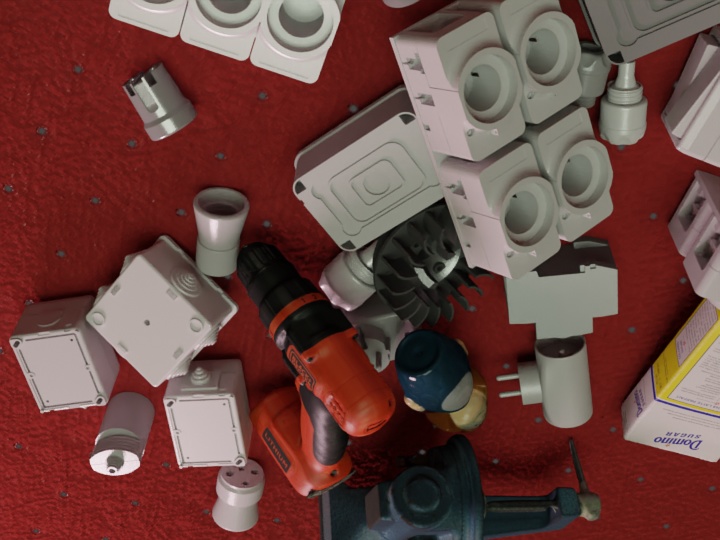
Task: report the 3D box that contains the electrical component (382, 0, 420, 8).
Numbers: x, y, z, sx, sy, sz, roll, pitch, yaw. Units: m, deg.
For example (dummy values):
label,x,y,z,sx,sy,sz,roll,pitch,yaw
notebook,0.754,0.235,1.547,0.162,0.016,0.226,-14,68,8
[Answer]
label,x,y,z,sx,sy,sz,roll,pitch,yaw
electrical component,0.032,-0.230,0.721,0.079,0.043,0.077,-40,134,-2

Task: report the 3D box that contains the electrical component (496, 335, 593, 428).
label,x,y,z,sx,sy,sz,roll,pitch,yaw
electrical component,0.158,0.095,0.929,0.079,0.044,0.077,-8,122,7

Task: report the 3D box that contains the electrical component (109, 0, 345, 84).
label,x,y,z,sx,sy,sz,roll,pitch,yaw
electrical component,-0.086,-0.198,0.739,0.150,0.061,0.089,17,122,-9

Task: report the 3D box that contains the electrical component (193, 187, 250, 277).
label,x,y,z,sx,sy,sz,roll,pitch,yaw
electrical component,-0.113,-0.028,0.862,0.044,0.044,0.065,8,128,-3

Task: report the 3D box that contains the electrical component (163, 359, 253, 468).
label,x,y,z,sx,sy,sz,roll,pitch,yaw
electrical component,-0.132,0.118,0.943,0.062,0.061,0.096,-3,122,4

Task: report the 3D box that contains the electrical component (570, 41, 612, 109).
label,x,y,z,sx,sy,sz,roll,pitch,yaw
electrical component,0.162,-0.134,0.788,0.035,0.035,0.061,6,124,-2

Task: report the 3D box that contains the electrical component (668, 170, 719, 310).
label,x,y,z,sx,sy,sz,roll,pitch,yaw
electrical component,0.340,0.000,0.826,0.186,0.105,0.060,17,122,-9

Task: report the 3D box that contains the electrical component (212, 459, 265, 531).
label,x,y,z,sx,sy,sz,roll,pitch,yaw
electrical component,-0.114,0.211,1.012,0.045,0.045,0.055,9,122,-4

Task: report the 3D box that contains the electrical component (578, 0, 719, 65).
label,x,y,z,sx,sy,sz,roll,pitch,yaw
electrical component,0.205,-0.200,0.729,0.113,0.057,0.078,-22,118,14

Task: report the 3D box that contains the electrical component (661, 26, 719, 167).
label,x,y,z,sx,sy,sz,roll,pitch,yaw
electrical component,0.264,-0.129,0.772,0.061,0.061,0.096,19,121,-10

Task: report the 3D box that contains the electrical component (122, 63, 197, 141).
label,x,y,z,sx,sy,sz,roll,pitch,yaw
electrical component,-0.150,-0.126,0.802,0.040,0.040,0.046,-24,113,16

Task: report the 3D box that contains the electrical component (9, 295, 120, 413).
label,x,y,z,sx,sy,sz,roll,pitch,yaw
electrical component,-0.247,0.075,0.919,0.062,0.061,0.096,-8,122,7

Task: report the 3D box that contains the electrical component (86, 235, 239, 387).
label,x,y,z,sx,sy,sz,roll,pitch,yaw
electrical component,-0.164,0.035,0.882,0.100,0.048,0.099,45,116,0

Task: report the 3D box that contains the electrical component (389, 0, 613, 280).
label,x,y,z,sx,sy,sz,roll,pitch,yaw
electrical component,0.108,-0.099,0.760,0.105,0.060,0.186,-33,119,-21

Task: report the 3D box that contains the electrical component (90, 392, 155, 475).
label,x,y,z,sx,sy,sz,roll,pitch,yaw
electrical component,-0.211,0.150,0.955,0.043,0.081,0.043,1,123,1

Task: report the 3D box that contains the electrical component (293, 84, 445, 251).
label,x,y,z,sx,sy,sz,roll,pitch,yaw
electrical component,0.013,-0.078,0.815,0.113,0.057,0.078,-31,117,20

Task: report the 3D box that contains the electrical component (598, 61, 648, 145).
label,x,y,z,sx,sy,sz,roll,pitch,yaw
electrical component,0.195,-0.125,0.793,0.035,0.035,0.061,-2,121,3

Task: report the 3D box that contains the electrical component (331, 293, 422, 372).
label,x,y,z,sx,sy,sz,roll,pitch,yaw
electrical component,0.007,0.061,0.893,0.083,0.075,0.047,-13,121,10

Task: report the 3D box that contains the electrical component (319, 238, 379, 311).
label,x,y,z,sx,sy,sz,roll,pitch,yaw
electrical component,0.000,0.000,0.874,0.043,0.043,0.062,37,116,-20
